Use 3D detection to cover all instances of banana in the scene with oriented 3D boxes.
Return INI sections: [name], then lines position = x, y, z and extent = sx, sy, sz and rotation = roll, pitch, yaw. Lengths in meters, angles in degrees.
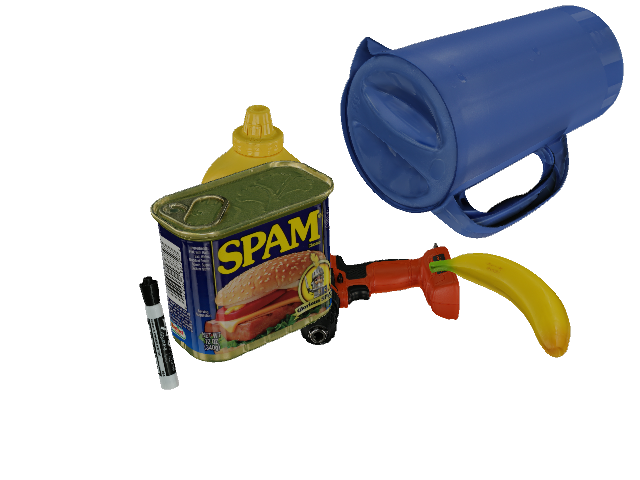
[banana]
position = 0.193, 0.056, 1.060
extent = 0.069, 0.037, 0.198
rotation = -33, 36, -16

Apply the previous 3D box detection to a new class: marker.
[marker]
position = -0.167, 0.095, 1.103
extent = 0.020, 0.121, 0.020
rotation = -9, 15, 2

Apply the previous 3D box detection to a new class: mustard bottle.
[mustard bottle]
position = -0.052, -0.020, 0.883
extent = 0.096, 0.192, 0.058
rotation = 7, 30, 8

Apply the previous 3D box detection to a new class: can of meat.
[can of meat]
position = -0.041, 0.011, 0.609
extent = 0.101, 0.084, 0.058
rotation = -21, 33, -32

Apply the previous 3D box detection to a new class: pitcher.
[pitcher]
position = 0.151, -0.113, 0.909
extent = 0.242, 0.149, 0.145
rotation = -24, 34, -34

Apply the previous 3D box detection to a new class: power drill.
[power drill]
position = 0.063, 0.059, 1.231
extent = 0.187, 0.057, 0.184
rotation = -2, 28, -1
